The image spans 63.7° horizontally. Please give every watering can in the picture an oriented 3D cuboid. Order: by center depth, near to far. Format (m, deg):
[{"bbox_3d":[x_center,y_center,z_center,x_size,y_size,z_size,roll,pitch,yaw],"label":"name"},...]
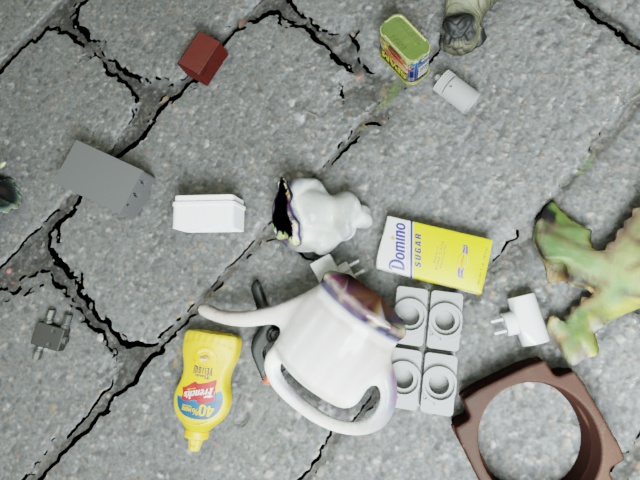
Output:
[{"bbox_3d":[-0.017,0.143,0.800,0.349,0.104,0.223,36,97,12],"label":"watering can"}]

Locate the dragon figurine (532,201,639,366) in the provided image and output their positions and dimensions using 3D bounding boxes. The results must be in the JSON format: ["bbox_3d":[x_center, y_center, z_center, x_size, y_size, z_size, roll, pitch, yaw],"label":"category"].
[{"bbox_3d":[0.464,0.002,0.803,0.243,0.121,0.413,15,80,18],"label":"dragon figurine"}]

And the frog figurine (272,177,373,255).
[{"bbox_3d":[0.003,-0.045,0.886,0.160,0.120,0.140,-5,59,-30],"label":"frog figurine"}]
